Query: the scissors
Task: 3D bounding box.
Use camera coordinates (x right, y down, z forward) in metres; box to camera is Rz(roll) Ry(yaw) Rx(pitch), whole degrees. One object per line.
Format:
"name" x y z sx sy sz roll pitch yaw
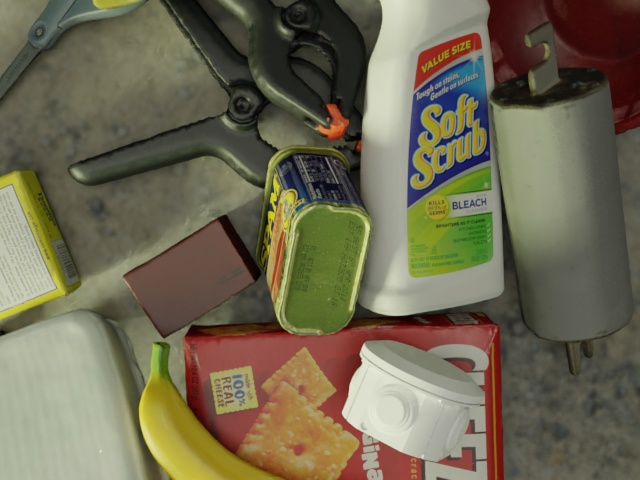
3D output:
"scissors" -0.174 -0.141 0.734 0.096 0.016 0.202 29 93 28

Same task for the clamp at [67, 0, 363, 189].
"clamp" -0.056 -0.101 0.741 0.210 0.036 0.164 11 87 -3

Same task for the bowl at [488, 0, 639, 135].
"bowl" 0.177 -0.151 0.705 0.162 0.055 0.162 21 129 28

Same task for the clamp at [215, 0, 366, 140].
"clamp" -0.028 -0.146 0.717 0.120 0.039 0.171 -12 75 -2

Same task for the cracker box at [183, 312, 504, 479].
"cracker box" 0.017 0.138 0.738 0.213 0.072 0.164 -2 94 0

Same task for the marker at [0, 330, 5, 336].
"marker" -0.278 0.096 0.762 0.121 0.020 0.020 -28 93 1

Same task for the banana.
"banana" -0.044 0.148 0.682 0.198 0.037 0.069 36 94 -3

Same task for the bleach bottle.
"bleach bottle" 0.067 -0.082 0.705 0.102 0.068 0.251 -9 101 -22

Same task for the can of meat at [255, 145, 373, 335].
"can of meat" -0.005 0.001 0.705 0.057 0.084 0.102 3 119 -15

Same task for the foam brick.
"foam brick" -0.087 0.025 0.742 0.078 0.051 0.053 -31 94 2

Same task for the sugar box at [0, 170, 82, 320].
"sugar box" -0.267 0.026 0.746 0.176 0.048 0.093 -21 93 5
